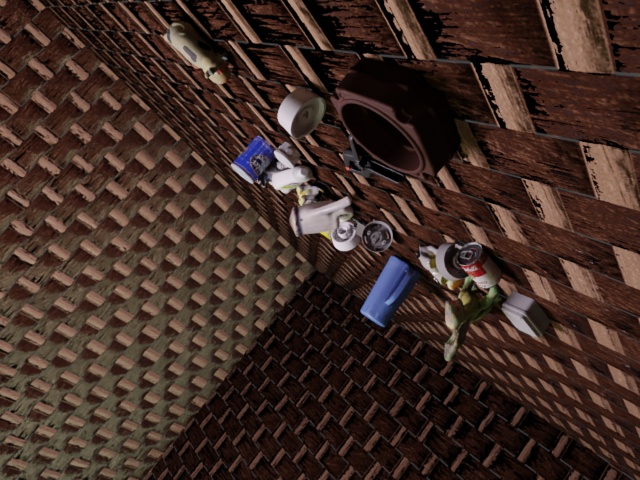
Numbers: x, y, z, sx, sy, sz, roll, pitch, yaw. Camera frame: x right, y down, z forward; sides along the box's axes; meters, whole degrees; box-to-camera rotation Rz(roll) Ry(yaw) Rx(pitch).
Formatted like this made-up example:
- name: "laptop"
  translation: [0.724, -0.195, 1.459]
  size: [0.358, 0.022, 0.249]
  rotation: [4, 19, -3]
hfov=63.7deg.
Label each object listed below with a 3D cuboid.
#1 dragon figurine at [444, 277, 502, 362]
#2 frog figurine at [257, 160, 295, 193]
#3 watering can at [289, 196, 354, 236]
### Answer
- name: "dragon figurine"
  translation: [0.413, 0.237, 1.475]
  size: [0.123, 0.245, 0.402]
  rotation: [27, 164, 31]
- name: "frog figurine"
  translation: [-0.148, -0.241, 1.959]
  size: [0.159, 0.123, 0.137]
  rotation: [4, 177, -26]
- name: "watering can"
  translation: [0.005, -0.087, 1.733]
  size: [0.344, 0.224, 0.105]
  rotation: [91, 168, -80]
